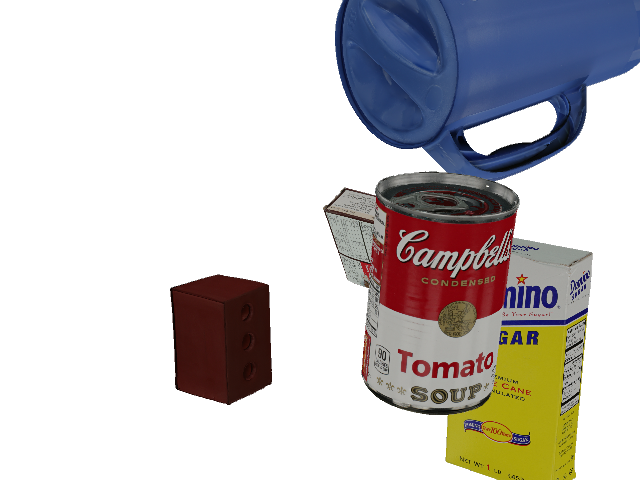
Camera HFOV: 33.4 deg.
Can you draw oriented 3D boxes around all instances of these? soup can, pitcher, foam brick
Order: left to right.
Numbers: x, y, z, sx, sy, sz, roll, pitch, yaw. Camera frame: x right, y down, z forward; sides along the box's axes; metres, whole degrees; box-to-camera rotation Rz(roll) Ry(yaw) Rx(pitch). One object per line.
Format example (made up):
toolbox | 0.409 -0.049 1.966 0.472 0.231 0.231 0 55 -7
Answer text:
foam brick | -0.070 0.069 0.766 0.051 0.078 0.052 8 17 36
soup can | 0.056 0.025 0.520 0.068 0.102 0.068 3 20 -1
pitcher | 0.145 -0.148 0.808 0.242 0.149 0.145 -18 34 -32

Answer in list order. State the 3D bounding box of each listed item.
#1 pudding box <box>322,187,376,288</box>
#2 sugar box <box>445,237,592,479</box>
pudding box | 0.063 0.006 0.964 0.114 0.090 0.039 15 46 40
sugar box | 0.142 0.088 0.778 0.093 0.176 0.048 11 21 36
